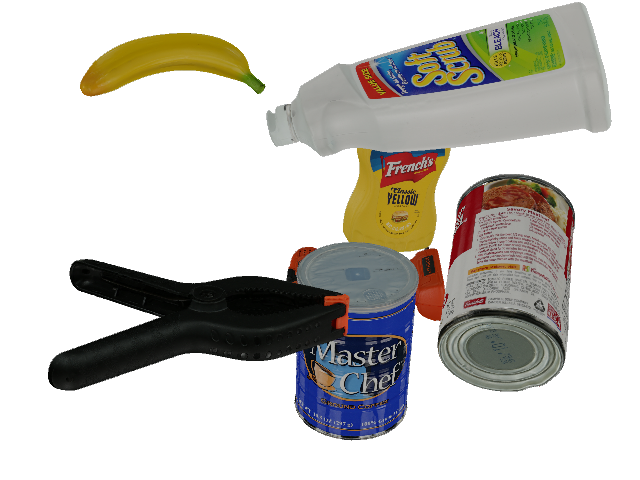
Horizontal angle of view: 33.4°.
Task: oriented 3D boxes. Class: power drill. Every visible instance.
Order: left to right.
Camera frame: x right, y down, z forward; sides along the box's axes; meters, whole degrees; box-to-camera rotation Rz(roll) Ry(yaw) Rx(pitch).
[{"bbox_3d":[0.049,0.060,1.242,0.187,0.057,0.184,-1,28,3],"label":"power drill"}]

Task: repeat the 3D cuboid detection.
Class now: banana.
[{"bbox_3d":[-0.151,-0.178,1.067,0.197,0.070,0.037,-7,-39,-30],"label":"banana"}]

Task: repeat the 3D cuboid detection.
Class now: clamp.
[{"bbox_3d":[-0.086,0.050,0.756,0.209,0.036,0.165,-3,25,-14],"label":"clamp"}]

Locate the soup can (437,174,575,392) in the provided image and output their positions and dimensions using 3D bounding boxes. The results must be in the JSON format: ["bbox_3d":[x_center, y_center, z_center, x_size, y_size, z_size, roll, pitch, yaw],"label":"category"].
[{"bbox_3d":[0.103,0.023,0.584,0.068,0.102,0.068,9,-42,7],"label":"soup can"}]

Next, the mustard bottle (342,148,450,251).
[{"bbox_3d":[0.084,-0.084,1.098,0.096,0.192,0.058,2,26,-14],"label":"mustard bottle"}]

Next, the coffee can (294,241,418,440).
[{"bbox_3d":[0.029,0.087,0.929,0.103,0.140,0.103,1,31,-1],"label":"coffee can"}]

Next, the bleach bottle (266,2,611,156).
[{"bbox_3d":[0.082,-0.106,0.804,0.251,0.102,0.068,-12,-43,12],"label":"bleach bottle"}]
